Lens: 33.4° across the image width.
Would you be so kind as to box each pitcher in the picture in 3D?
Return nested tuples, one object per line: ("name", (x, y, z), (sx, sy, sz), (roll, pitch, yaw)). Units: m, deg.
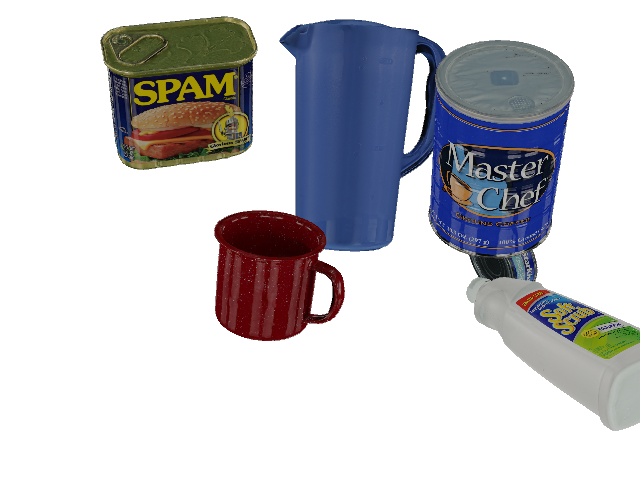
("pitcher", (0.043, -0.115, 1.159), (0.149, 0.243, 0.144), (8, 11, 27))

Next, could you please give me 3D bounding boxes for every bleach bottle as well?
("bleach bottle", (0.227, 0.093, 1.046), (0.102, 0.068, 0.251), (-16, 26, -28))

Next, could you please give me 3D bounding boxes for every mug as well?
("mug", (-0.034, 0.034, 0.889), (0.117, 0.081, 0.093), (16, 27, 18))

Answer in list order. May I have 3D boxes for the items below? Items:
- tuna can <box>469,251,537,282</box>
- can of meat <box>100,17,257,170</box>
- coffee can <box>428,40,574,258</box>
("tuna can", (0.207, 0.020, 1.221), (0.033, 0.086, 0.086), (-25, 10, -21))
("can of meat", (-0.096, -0.100, 0.736), (0.102, 0.084, 0.057), (-8, 44, -12))
("coffee can", (0.139, -0.071, 0.841), (0.103, 0.140, 0.103), (-1, 42, 1))
